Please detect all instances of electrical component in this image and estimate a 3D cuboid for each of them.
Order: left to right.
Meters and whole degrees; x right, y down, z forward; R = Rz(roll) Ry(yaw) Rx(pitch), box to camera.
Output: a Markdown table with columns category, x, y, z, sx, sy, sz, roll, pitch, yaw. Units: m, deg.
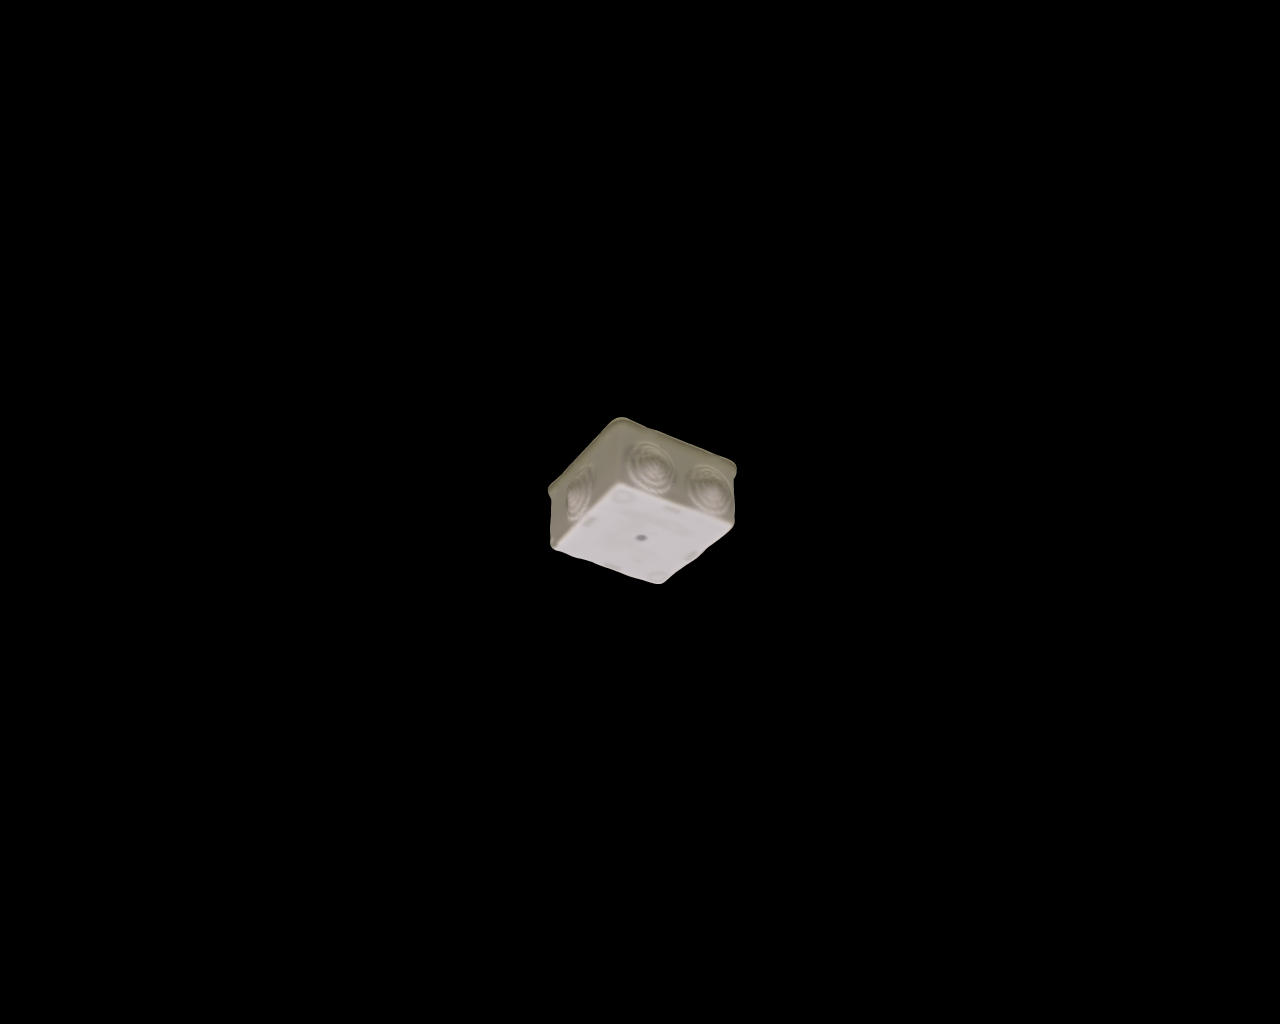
| category | x | y | z | sx | sy | sz | roll | pitch | yaw |
| --- | --- | --- | --- | --- | --- | --- | --- | --- | --- |
| electrical component | 0.001 | -0.003 | 0.650 | 0.100 | 0.048 | 0.099 | 21 | -40 | -26 |
